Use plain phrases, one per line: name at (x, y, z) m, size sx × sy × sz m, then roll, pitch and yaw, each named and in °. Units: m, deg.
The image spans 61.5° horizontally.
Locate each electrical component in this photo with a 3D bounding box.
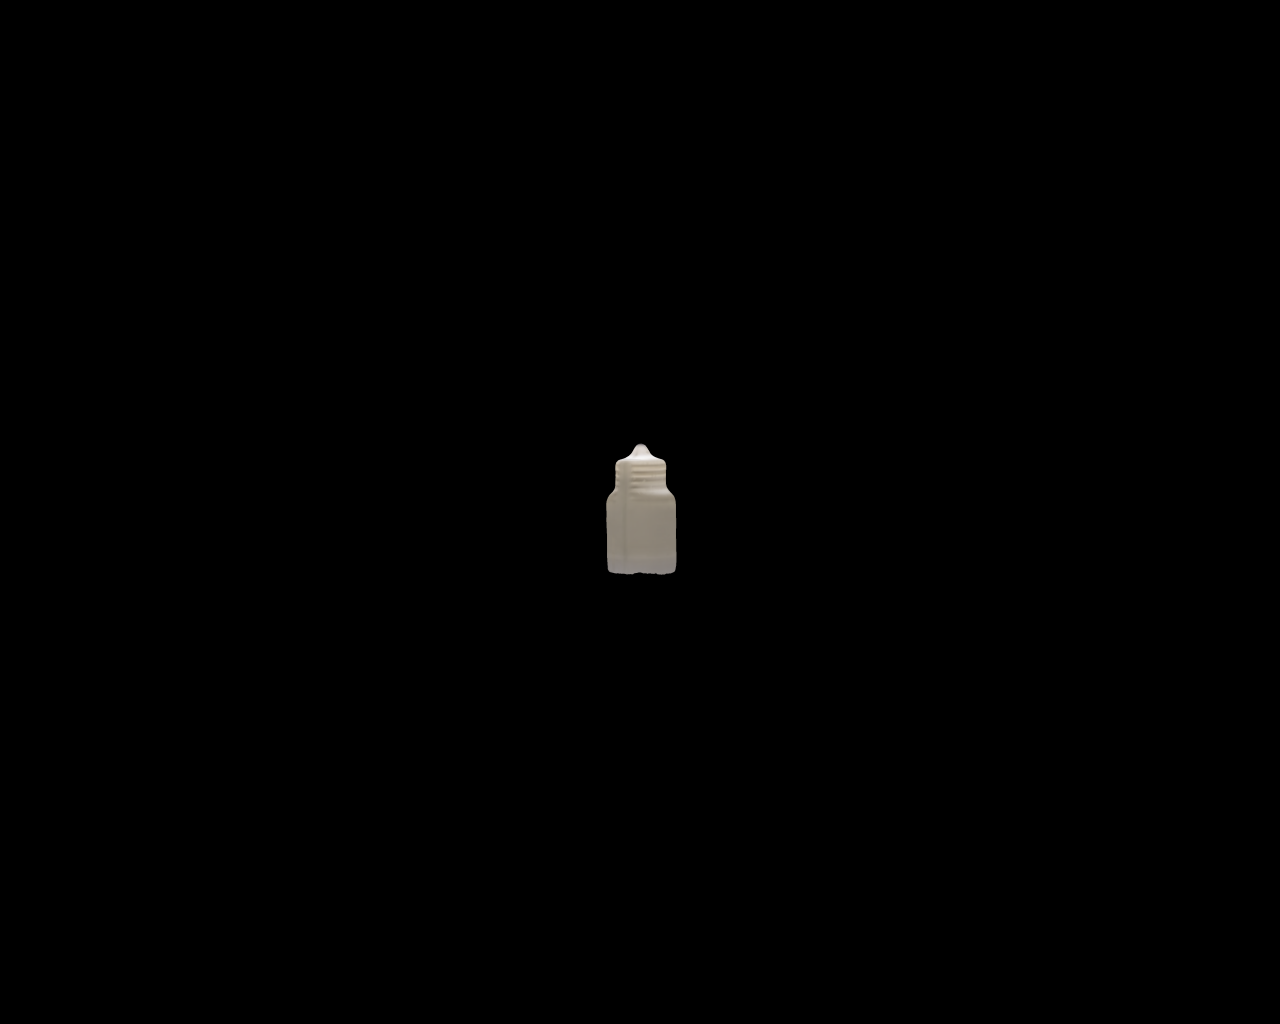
electrical component at (0.001, -0.003, 0.650) m, size 0.043 × 0.081 × 0.043 m, roll 0°, pitch 3°, yaw 0°
